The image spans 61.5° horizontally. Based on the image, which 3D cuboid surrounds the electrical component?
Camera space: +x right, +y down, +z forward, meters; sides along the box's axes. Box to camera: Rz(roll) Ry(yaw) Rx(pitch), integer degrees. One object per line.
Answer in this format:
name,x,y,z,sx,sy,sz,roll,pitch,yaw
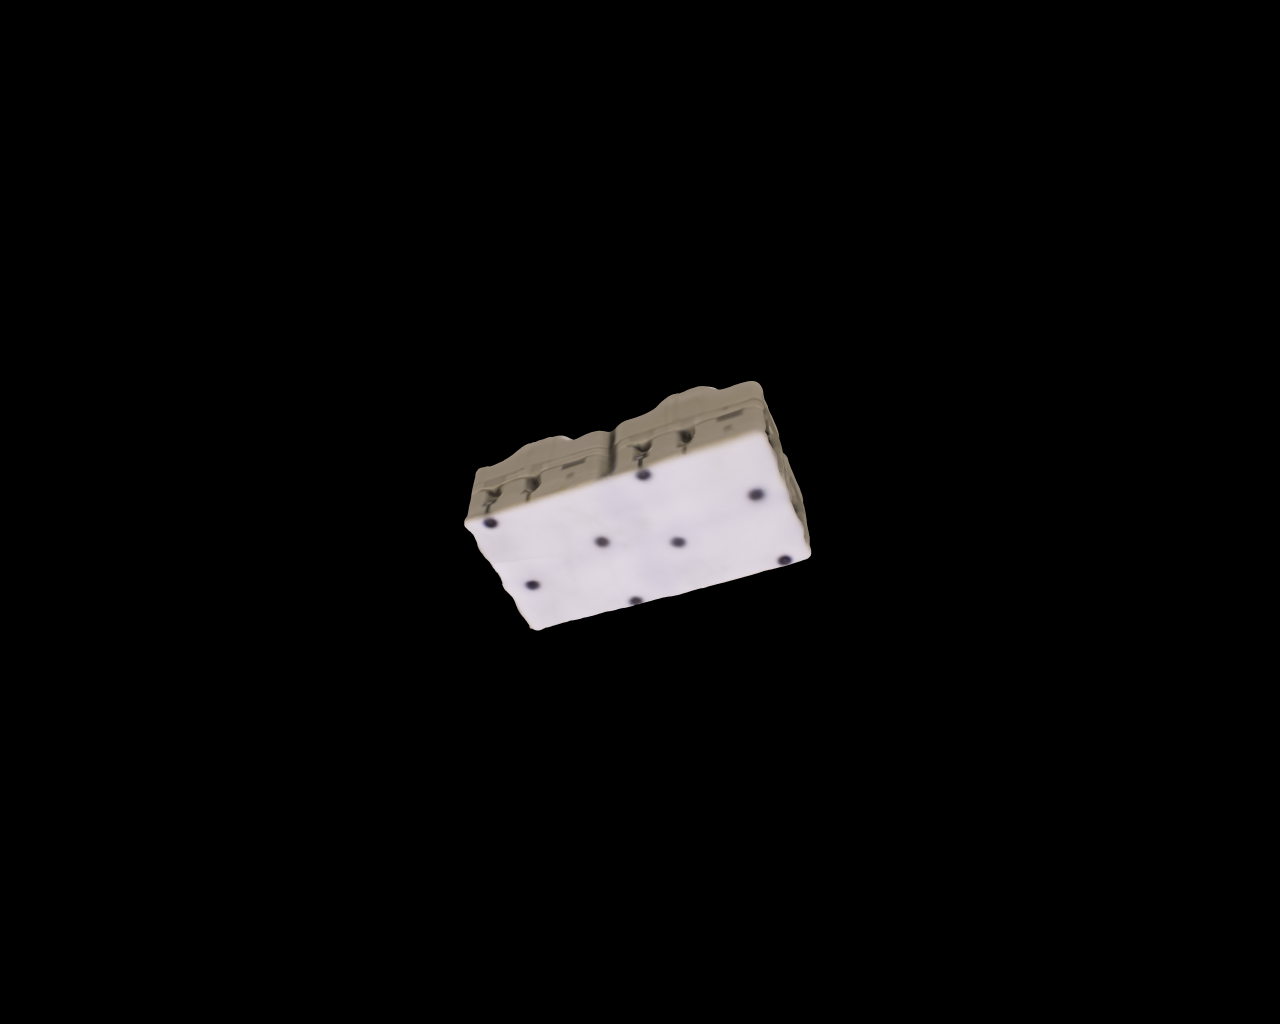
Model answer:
electrical component,0.001,-0.003,0.650,0.186,0.105,0.060,-17,39,14
